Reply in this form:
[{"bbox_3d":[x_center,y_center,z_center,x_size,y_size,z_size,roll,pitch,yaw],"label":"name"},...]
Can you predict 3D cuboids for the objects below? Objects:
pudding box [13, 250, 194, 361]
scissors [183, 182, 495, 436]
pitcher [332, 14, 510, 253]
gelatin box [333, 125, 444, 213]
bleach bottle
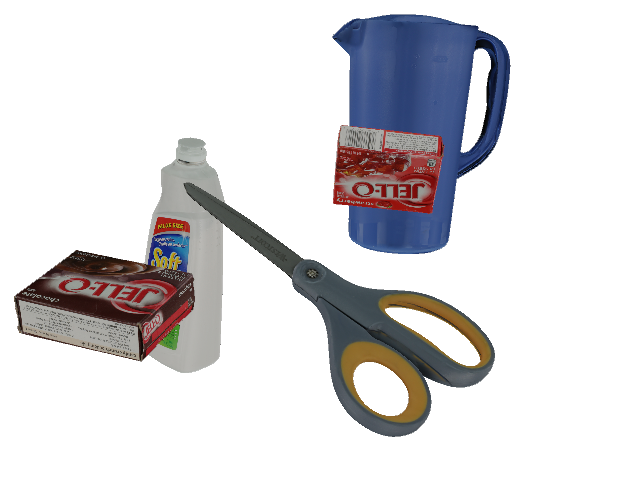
[{"bbox_3d":[-0.169,0.050,0.843,0.114,0.039,0.090,8,25,18],"label":"pudding box"},{"bbox_3d":[-0.007,0.037,0.571,0.202,0.096,0.016,23,-39,11],"label":"scissors"},{"bbox_3d":[0.100,-0.113,1.122,0.149,0.243,0.144,11,15,33],"label":"pitcher"},{"bbox_3d":[0.057,-0.059,0.914,0.089,0.030,0.073,7,-39,2],"label":"gelatin box"},{"bbox_3d":[-0.147,0.011,1.134,0.103,0.251,0.067,26,32,37],"label":"bleach bottle"}]
